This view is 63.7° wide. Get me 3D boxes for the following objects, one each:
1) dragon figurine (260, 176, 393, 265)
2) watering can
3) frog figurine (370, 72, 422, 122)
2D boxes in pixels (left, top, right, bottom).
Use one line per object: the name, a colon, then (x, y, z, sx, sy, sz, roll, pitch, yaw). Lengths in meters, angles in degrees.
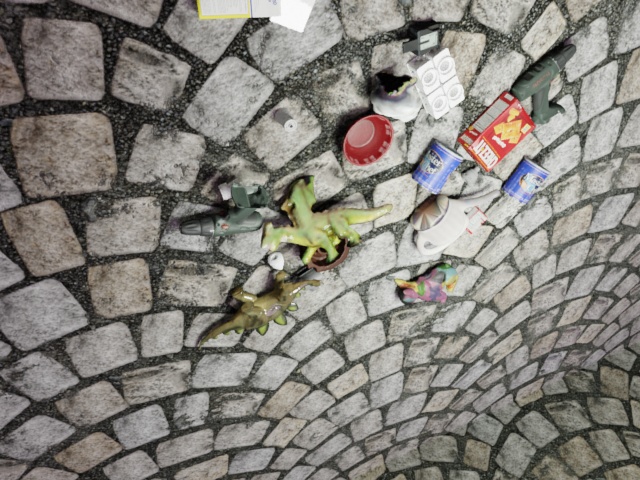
dragon figurine: (0.005, -0.076, 1.503, 0.414, 0.122, 0.240, -36, 106, -17)
watering can: (0.452, -0.089, 1.779, 0.345, 0.106, 0.221, -46, 133, 11)
frog figurine: (0.213, -0.371, 1.420, 0.137, 0.125, 0.156, -3, 145, 15)
